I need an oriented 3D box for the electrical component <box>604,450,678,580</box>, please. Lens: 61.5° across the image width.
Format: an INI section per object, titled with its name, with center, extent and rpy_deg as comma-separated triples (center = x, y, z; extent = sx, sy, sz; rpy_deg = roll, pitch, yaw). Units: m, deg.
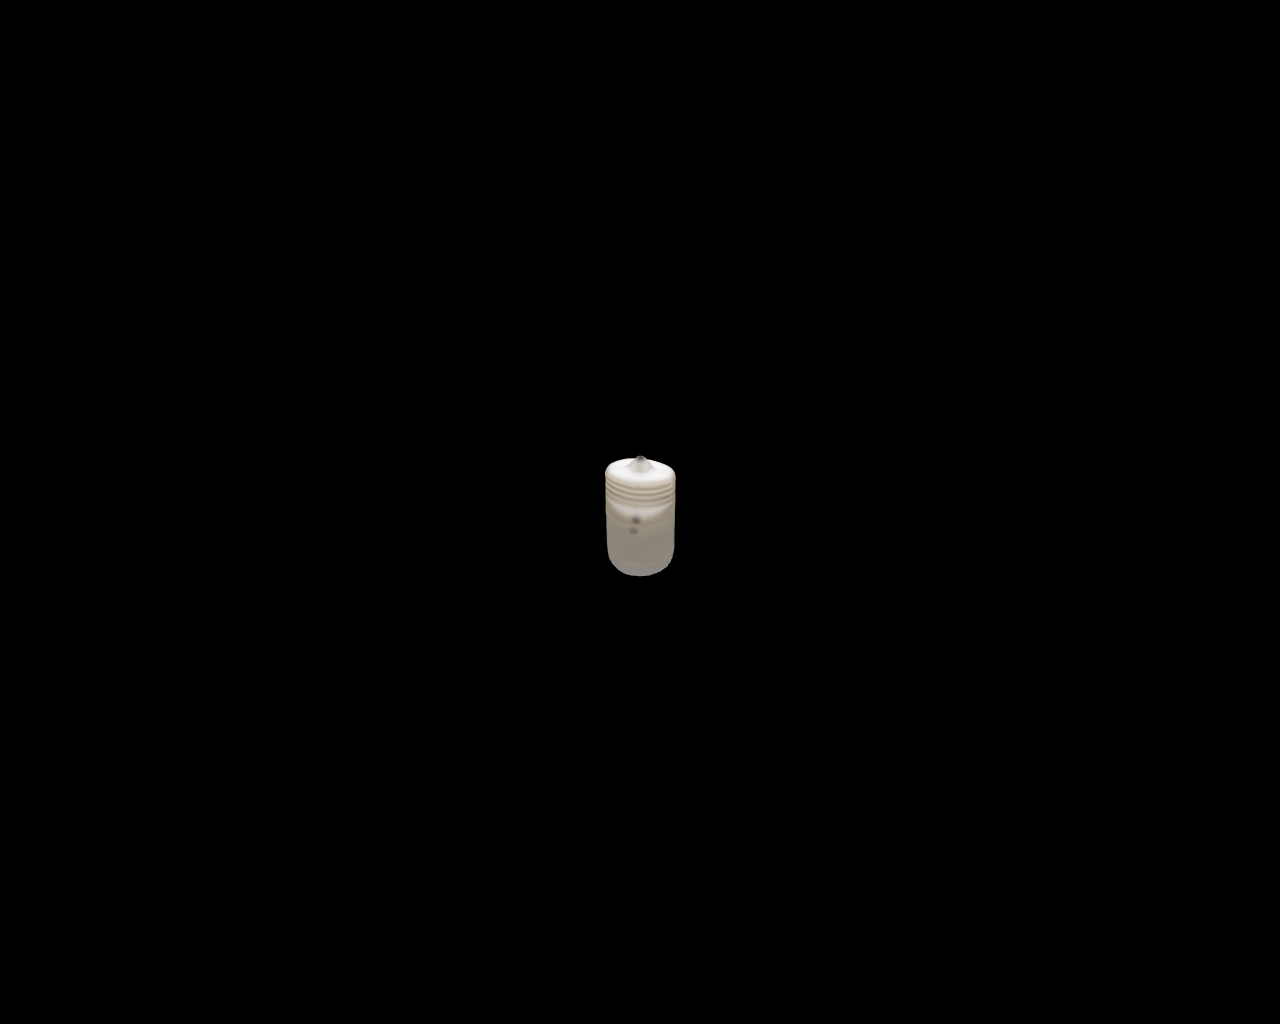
[electrical component]
center = 0.001, -0.003, 0.650
extent = 0.043, 0.080, 0.043
rpy_deg = 0, 40, 0
